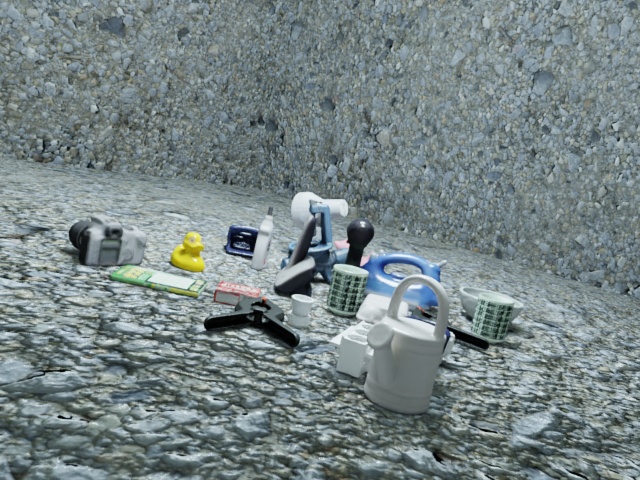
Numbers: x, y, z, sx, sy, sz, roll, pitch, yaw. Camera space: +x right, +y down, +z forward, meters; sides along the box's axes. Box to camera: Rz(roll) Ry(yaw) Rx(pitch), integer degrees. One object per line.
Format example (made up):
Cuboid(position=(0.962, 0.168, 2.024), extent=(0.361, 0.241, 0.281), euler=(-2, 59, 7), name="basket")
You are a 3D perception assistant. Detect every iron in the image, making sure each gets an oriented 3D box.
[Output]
Cuboid(position=(0.201, 0.093, 1.495), extent=(0.258, 0.141, 0.119), euler=(14, 8, 9), name="iron")

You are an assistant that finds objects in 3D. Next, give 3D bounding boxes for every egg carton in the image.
Cuboid(position=(0.130, 0.162, 1.177), extent=(0.107, 0.069, 0.150), euler=(14, 8, 7), name="egg carton")

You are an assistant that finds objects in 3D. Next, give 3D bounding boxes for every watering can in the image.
Cuboid(position=(0.131, 0.147, 0.839), extent=(0.100, 0.194, 0.173), euler=(15, 9, 17), name="watering can")

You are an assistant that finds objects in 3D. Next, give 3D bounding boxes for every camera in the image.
Cuboid(position=(-0.480, -0.007, 1.273), extent=(0.136, 0.101, 0.144), euler=(19, 10, 35), name="camera")

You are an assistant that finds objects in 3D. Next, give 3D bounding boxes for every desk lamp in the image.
Cuboid(position=(0.001, -0.037, 1.819), extent=(0.202, 0.213, 0.118), euler=(18, 10, 31), name="desk lamp")

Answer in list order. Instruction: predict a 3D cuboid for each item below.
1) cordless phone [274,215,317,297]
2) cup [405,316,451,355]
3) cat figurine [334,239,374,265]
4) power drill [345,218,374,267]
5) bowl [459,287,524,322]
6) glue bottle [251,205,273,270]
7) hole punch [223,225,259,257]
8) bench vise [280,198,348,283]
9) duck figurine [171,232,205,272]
Cuboid(position=(-0.046, 0.034, 1.362), extent=(0.094, 0.185, 0.147), euler=(11, 8, -8), name="cordless phone")
Cuboid(position=(0.164, 0.185, 0.983), extent=(0.092, 0.095, 0.117), euler=(11, 8, -11), name="cup")
Cuboid(position=(0.103, 0.046, 1.746), extent=(0.127, 0.118, 0.067), euler=(15, 9, 16), name="cat figurine")
Cuboid(position=(0.086, 0.044, 1.416), extent=(0.075, 0.208, 0.229), euler=(13, 8, 1), name="power drill")
Cuboid(position=(0.441, 0.182, 1.498), extent=(0.167, 0.075, 0.167), euler=(13, 8, -2), name="bowl")
Cuboid(position=(-0.148, -0.008, 1.536), extent=(0.037, 0.173, 0.078), euler=(13, 8, 2), name="glue bottle")
Cuboid(position=(-0.222, -0.003, 1.674), extent=(0.109, 0.091, 0.101), euler=(11, 8, -12), name="hole punch")
Cuboid(position=(0.007, 0.003, 1.536), extent=(0.208, 0.220, 0.121), euler=(6, 11, -39), name="bench vise")
Cuboid(position=(-0.313, 0.023, 1.379), extent=(0.078, 0.086, 0.104), euler=(5, 12, -44), name="duck figurine")
